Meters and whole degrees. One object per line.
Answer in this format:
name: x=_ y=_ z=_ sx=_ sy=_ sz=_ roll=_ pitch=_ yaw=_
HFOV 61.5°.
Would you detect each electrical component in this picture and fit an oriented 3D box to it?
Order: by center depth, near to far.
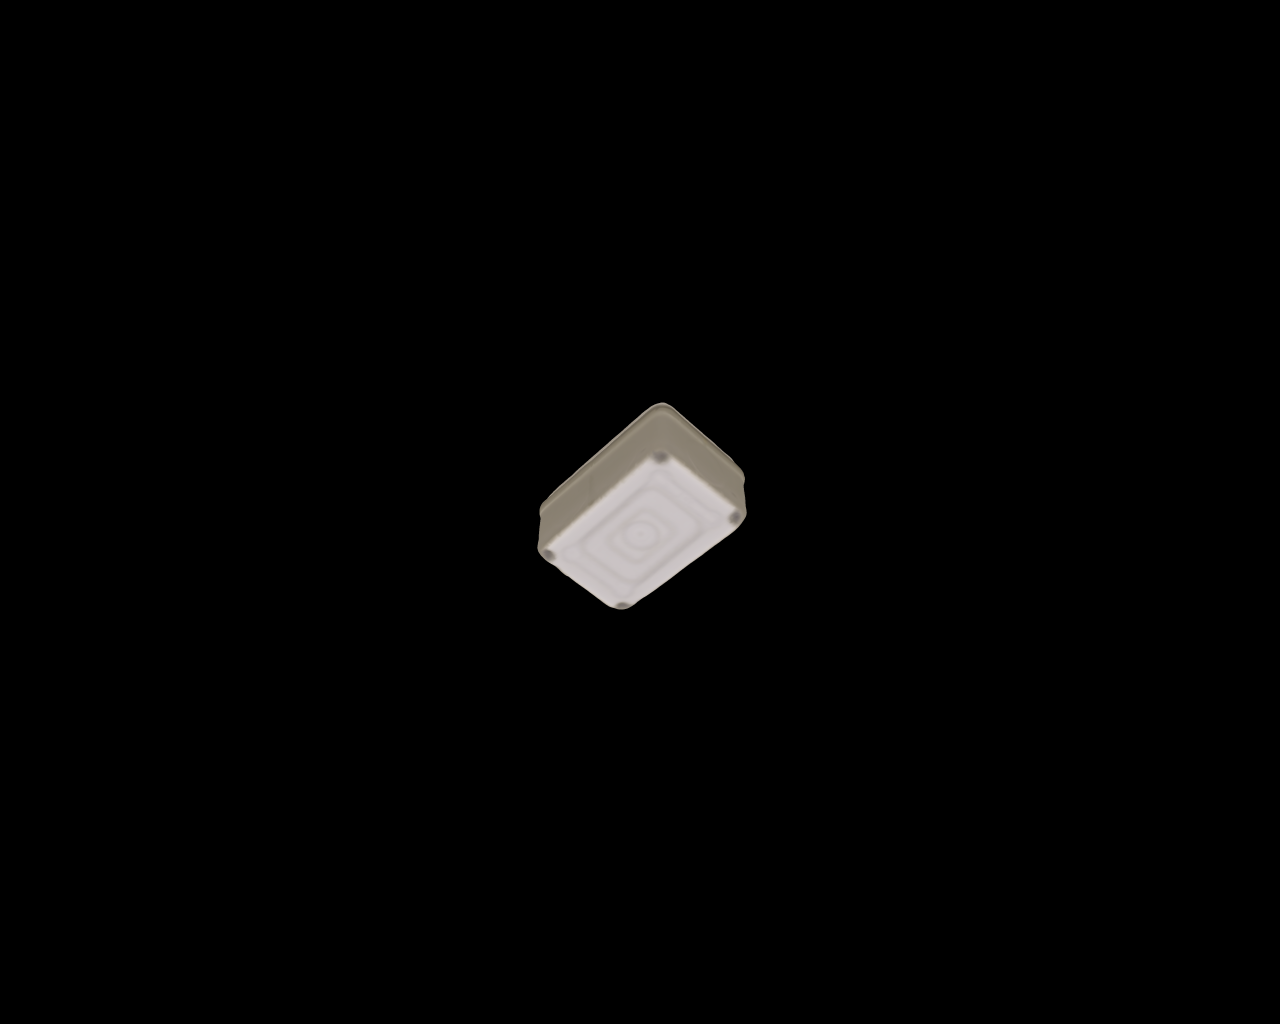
electrical component: x=0.001 y=-0.003 z=0.650 sx=0.078 sy=0.057 sz=0.113 roll=39 pitch=-62 yaw=-25
